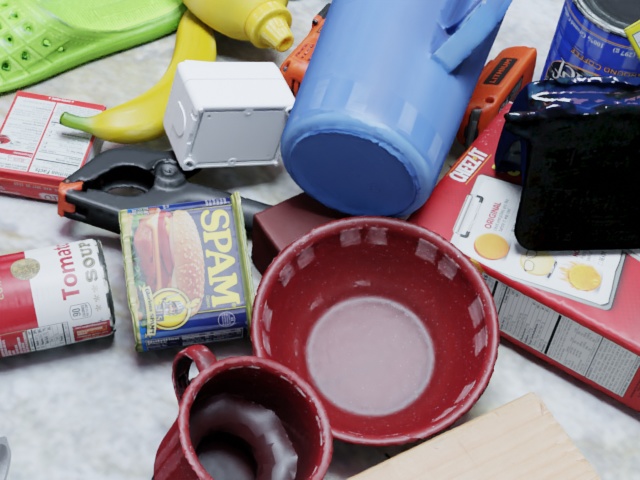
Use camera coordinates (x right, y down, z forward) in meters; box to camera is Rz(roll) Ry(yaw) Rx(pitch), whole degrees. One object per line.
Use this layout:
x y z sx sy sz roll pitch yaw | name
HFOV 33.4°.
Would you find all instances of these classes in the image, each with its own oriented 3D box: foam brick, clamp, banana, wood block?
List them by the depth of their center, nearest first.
0.054 0.179 0.606 0.205 0.090 0.091 -20 56 -20 | wood block
-0.005 0.001 0.772 0.078 0.053 0.051 -25 57 -24 | foam brick
-0.113 -0.048 0.806 0.171 0.039 0.120 0 42 -20 | clamp
-0.126 -0.128 0.865 0.069 0.037 0.197 44 44 -7 | banana

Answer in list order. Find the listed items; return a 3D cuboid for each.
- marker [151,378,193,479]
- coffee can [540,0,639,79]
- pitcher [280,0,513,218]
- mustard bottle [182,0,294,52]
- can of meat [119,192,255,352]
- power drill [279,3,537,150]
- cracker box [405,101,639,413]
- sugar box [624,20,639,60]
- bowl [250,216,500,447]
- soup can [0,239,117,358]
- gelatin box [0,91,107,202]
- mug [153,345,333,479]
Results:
-0.091 0.136 0.674 0.020 0.020 0.121 14 51 6 | marker
0.231 -0.139 0.849 0.102 0.140 0.103 3 50 -3 | coffee can
0.065 -0.140 0.761 0.145 0.149 0.242 13 57 13 | pitcher
-0.081 -0.226 0.922 0.096 0.058 0.192 -15 53 -37 | mustard bottle
-0.090 0.023 0.731 0.084 0.057 0.102 -7 72 -7 | can of meat
0.082 -0.155 0.902 0.188 0.057 0.184 22 52 19 | power drill
0.187 0.010 0.769 0.214 0.072 0.164 29 52 19 | cracker box
0.288 -0.088 0.736 0.093 0.048 0.176 -28 93 -35 | sugar box
0.035 0.066 0.708 0.162 0.055 0.162 0 62 -1 | bowl
-0.193 0.040 0.714 0.102 0.068 0.068 -11 52 -14 | soup can
-0.211 -0.071 0.829 0.073 0.030 0.089 9 51 1 | gelatin box
-0.057 0.118 0.636 0.093 0.082 0.117 -22 70 -36 | mug
